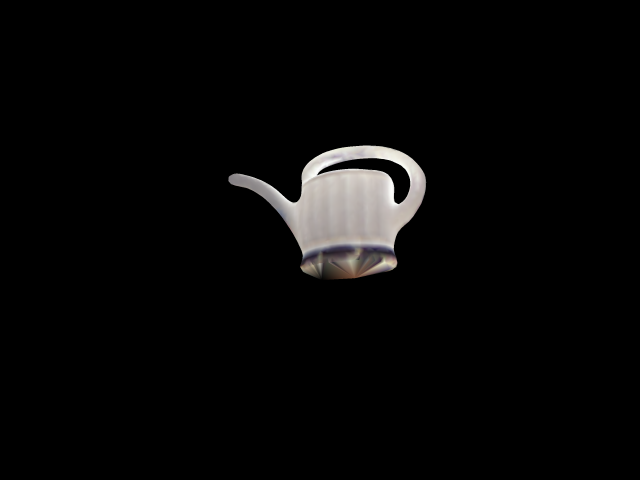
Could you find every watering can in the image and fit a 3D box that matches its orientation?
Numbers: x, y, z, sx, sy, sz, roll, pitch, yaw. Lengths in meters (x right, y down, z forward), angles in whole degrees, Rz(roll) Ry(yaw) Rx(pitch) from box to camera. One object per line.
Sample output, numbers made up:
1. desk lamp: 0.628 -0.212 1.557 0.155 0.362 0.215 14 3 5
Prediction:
1. watering can: 0.003 -0.043 0.850 0.347 0.228 0.102 -6 -21 18
